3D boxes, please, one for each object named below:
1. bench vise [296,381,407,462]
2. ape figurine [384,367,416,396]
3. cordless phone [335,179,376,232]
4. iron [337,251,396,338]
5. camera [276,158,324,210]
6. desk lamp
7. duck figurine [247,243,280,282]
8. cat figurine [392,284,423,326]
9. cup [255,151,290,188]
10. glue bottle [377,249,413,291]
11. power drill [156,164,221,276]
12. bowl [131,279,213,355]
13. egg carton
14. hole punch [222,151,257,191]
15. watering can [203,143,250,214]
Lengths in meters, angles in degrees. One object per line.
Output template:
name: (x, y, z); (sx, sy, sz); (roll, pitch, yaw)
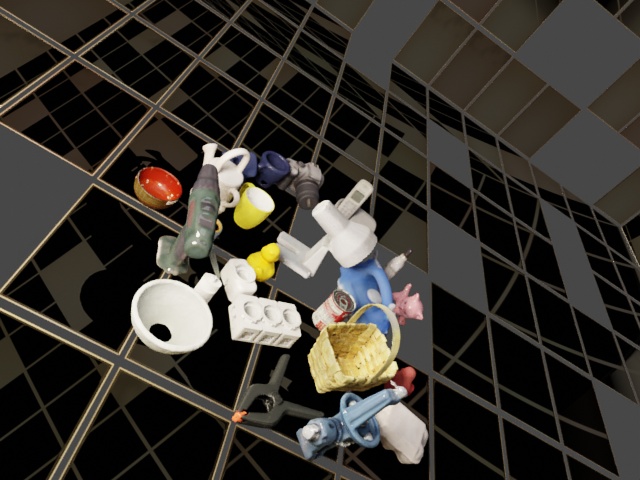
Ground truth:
bench vise: (0.071, 0.371, 1.152); (0.208, 0.219, 0.121); (-18, 65, -51)
ape figurine: (0.204, 0.347, 1.416); (0.077, 0.092, 0.076); (50, 36, 13)
cordless phone: (0.121, -0.083, 1.719); (0.148, 0.184, 0.094); (34, 35, -10)
iron: (0.146, 0.159, 1.520); (0.119, 0.141, 0.258); (10, 45, -36)
camera: (-0.049, -0.169, 1.724); (0.144, 0.100, 0.136); (20, 40, -27)
desk lamp: (0.014, 0.005, 1.497); (0.203, 0.213, 0.118); (34, 35, -11)
duck figurine: (-0.133, 0.048, 1.423); (0.077, 0.086, 0.104); (37, 35, -7)
cat figurine: (0.248, 0.181, 1.614); (0.067, 0.117, 0.127); (25, 38, -21)
cup: (-0.155, -0.194, 1.656); (0.091, 0.094, 0.118); (52, 36, 15)
glue bottle: (0.207, 0.081, 1.634); (0.037, 0.173, 0.078); (41, 35, 1)
power drill: (-0.283, -0.031, 1.259); (0.076, 0.208, 0.229); (19, 40, -28)
bowl: (-0.304, 0.166, 1.144); (0.168, 0.074, 0.167); (26, 38, -21)
egg carton: (0.179, 0.437, 1.314); (0.150, 0.069, 0.107); (40, 35, -1)
hole punch: (-0.233, -0.200, 1.591); (0.101, 0.091, 0.108); (20, 40, -27)
watering can: (-0.250, -0.168, 1.450); (0.173, 0.193, 0.101); (43, 35, 3)
